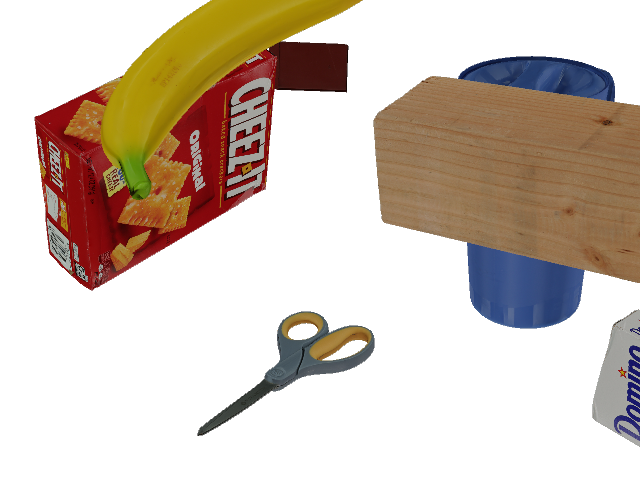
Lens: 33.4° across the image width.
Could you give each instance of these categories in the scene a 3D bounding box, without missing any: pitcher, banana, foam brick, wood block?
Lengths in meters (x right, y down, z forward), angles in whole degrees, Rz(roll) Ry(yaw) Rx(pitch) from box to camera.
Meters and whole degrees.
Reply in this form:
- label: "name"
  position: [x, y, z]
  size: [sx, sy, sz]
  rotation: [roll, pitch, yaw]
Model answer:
- label: "pitcher"
  position: [0.205, -0.047, 1.010]
  size: [0.149, 0.243, 0.145]
  rotation: [0, 28, 7]
- label: "banana"
  position: [-0.050, -0.095, 0.557]
  size: [0.070, 0.197, 0.037]
  rotation: [32, -27, 20]
- label: "foam brick"
  position: [-0.013, -0.187, 1.146]
  size: [0.078, 0.051, 0.053]
  rotation: [0, 11, -13]
- label: "wood block"
  position: [0.150, -0.049, 0.757]
  size: [0.206, 0.090, 0.090]
  rotation: [14, 36, 33]

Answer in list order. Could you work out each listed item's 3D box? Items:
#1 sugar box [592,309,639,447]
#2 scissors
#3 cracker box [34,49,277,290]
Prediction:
- label: "sugar box"
  position: [0.291, 0.132, 0.791]
  size: [0.176, 0.093, 0.048]
  rotation: [27, 35, 36]
- label: "scissors"
  position: [-0.043, 0.108, 0.924]
  size: [0.201, 0.016, 0.096]
  rotation: [-18, 34, -33]
- label: "cracker box"
  position: [-0.139, -0.073, 0.939]
  size: [0.213, 0.164, 0.072]
  rotation: [-33, 58, -33]
